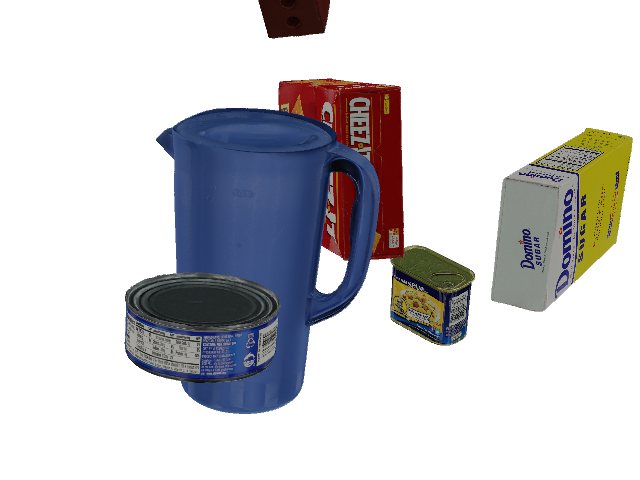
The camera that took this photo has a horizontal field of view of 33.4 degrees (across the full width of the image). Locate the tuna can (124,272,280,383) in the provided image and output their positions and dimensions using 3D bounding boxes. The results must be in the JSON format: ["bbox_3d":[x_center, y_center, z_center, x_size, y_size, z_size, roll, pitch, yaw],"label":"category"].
[{"bbox_3d":[-0.066,0.047,0.593,0.086,0.034,0.086,5,17,-2],"label":"tuna can"}]

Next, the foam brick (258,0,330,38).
[{"bbox_3d":[-0.026,-0.222,0.927,0.053,0.051,0.078,-4,-41,12],"label":"foam brick"}]

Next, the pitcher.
[{"bbox_3d":[-0.050,0.019,0.889,0.144,0.243,0.149,-9,24,-30],"label":"pitcher"}]

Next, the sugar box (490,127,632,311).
[{"bbox_3d":[0.181,-0.019,0.787,0.048,0.093,0.175,13,23,26],"label":"sugar box"}]

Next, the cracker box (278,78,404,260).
[{"bbox_3d":[0.016,-0.080,1.093,0.072,0.164,0.214,-6,12,-15],"label":"cracker box"}]

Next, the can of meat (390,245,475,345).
[{"bbox_3d":[0.129,0.066,1.259,0.057,0.084,0.102,-25,39,-37],"label":"can of meat"}]
